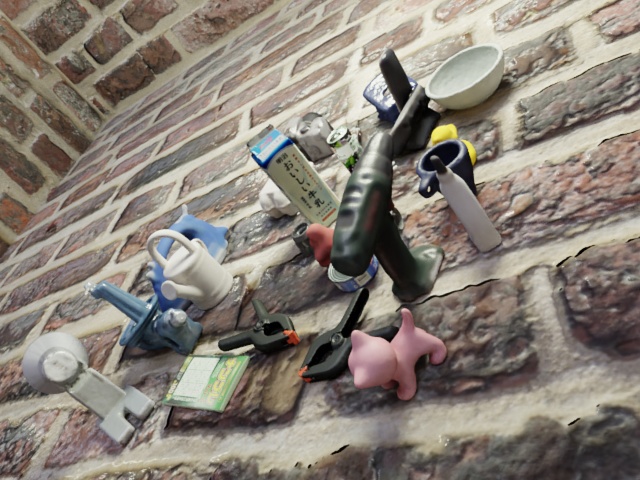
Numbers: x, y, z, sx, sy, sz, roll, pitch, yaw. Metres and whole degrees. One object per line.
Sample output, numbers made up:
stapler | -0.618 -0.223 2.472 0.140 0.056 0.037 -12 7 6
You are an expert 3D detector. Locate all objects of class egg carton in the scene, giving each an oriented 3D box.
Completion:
egg carton | -0.074 -0.120 1.325 0.107 0.070 0.150 -8 44 43

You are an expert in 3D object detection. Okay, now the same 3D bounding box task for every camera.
camera | -0.024 -0.272 1.434 0.142 0.101 0.137 -15 39 36

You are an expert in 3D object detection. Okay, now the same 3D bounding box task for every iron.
iron | -0.324 0.047 1.314 0.118 0.142 0.258 -8 43 42

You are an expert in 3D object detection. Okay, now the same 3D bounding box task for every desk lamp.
desk lamp | -0.454 0.271 1.098 0.202 0.214 0.118 4 52 50

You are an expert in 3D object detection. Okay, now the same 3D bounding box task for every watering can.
watering can | -0.280 0.056 1.202 0.101 0.194 0.172 -37 31 7

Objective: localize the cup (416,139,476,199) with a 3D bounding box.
cup | 0.214 -0.096 0.953 0.091 0.095 0.118 7 55 51

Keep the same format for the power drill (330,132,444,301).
power drill | 0.102 -0.019 0.864 0.075 0.209 0.230 -8 43 42

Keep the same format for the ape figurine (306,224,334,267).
ape figurine | 0.010 0.004 1.052 0.075 0.092 0.078 2 51 49

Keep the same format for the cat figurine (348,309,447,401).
cat figurine | 0.090 0.149 0.753 0.128 0.118 0.067 -49 32 -14

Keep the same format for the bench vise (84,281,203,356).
bench vise | -0.351 0.139 1.148 0.207 0.220 0.121 -24 35 26

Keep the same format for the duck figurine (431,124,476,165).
duck figurine | 0.229 -0.162 1.029 0.077 0.086 0.105 -8 44 42

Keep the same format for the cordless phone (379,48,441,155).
cordless phone | 0.154 -0.281 1.167 0.093 0.185 0.148 -8 44 42

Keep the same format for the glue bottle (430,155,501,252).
glue bottle | 0.205 -0.060 0.839 0.037 0.173 0.078 -36 31 8

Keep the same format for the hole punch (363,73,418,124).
hole punch | 0.169 -0.334 1.311 0.109 0.091 0.100 -43 31 -4

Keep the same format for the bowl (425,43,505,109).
bowl | 0.303 -0.318 1.159 0.167 0.075 0.167 -28 33 20
